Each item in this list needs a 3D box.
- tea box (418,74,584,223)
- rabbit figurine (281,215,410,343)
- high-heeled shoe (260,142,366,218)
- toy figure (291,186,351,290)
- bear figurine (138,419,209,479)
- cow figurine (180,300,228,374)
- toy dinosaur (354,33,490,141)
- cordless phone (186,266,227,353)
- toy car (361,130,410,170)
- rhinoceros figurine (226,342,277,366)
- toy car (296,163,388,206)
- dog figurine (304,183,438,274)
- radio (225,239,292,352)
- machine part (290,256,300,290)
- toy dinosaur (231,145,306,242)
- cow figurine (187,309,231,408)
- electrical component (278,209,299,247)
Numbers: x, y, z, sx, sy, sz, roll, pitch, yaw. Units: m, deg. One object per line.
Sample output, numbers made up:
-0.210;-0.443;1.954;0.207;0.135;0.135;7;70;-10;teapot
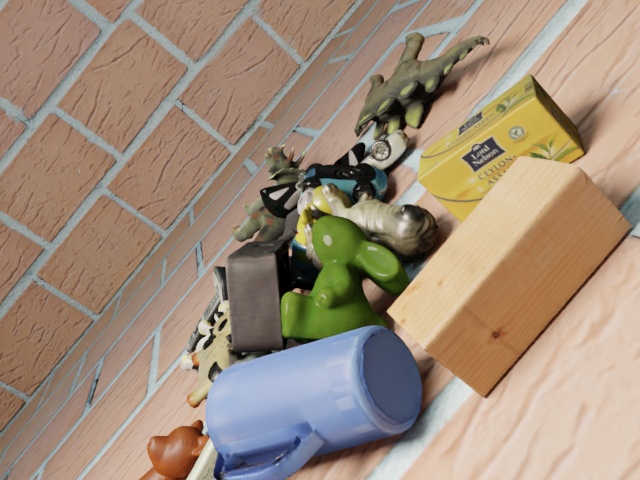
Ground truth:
0.215;-0.105;0.658;0.169;0.098;0.068;-37;23;37;tea box
0.030;0.047;0.689;0.159;0.121;0.170;-2;74;17;rabbit figurine
-0.015;-0.141;1.139;0.248;0.145;0.086;-57;22;-11;high-heeled shoe
-0.002;-0.004;0.899;0.082;0.089;0.180;-127;42;-66;toy figure
-0.259;0.358;0.819;0.196;0.132;0.120;-59;23;-6;bear figurine
-0.198;0.191;1.060;0.098;0.068;0.167;-13;45;51;cow figurine
0.182;-0.305;1.082;0.471;0.105;0.198;-34;32;60;toy dinosaur
-0.239;0.157;1.192;0.184;0.088;0.147;-56;20;-1;cordless phone
0.088;-0.135;1.032;0.201;0.056;0.073;-41;5;26;toy car
-0.106;0.202;0.767;0.190;0.073;0.112;-56;-19;-72;rhinoceros figurine
0.039;-0.076;0.959;0.109;0.162;0.102;-85;-5;-60;toy car
0.072;0.014;0.778;0.191;0.121;0.172;34;119;53;dog figurine
-0.082;0.072;0.790;0.229;0.073;0.131;-101;7;-85;radio
-0.083;0.062;0.983;0.084;0.139;0.039;-90;0;-54;machine part
-0.093;-0.058;1.218;0.192;0.131;0.405;-39;29;31;toy dinosaur
-0.161;0.197;0.942;0.127;0.085;0.195;-38;27;16;cow figurine
-0.030;-0.030;1.078;0.048;0.074;0.119;-32;33;39;electrical component
